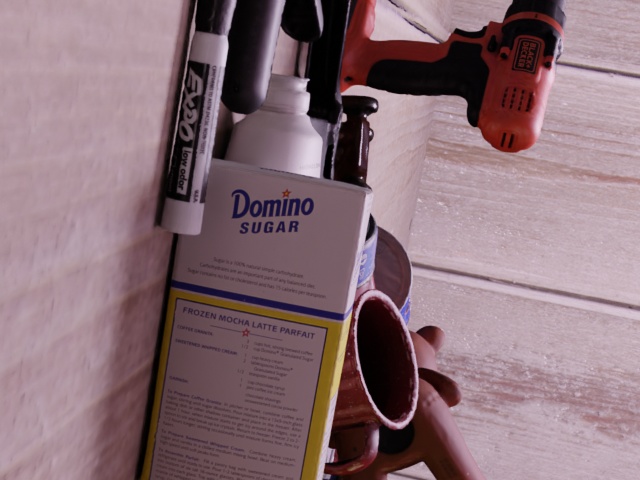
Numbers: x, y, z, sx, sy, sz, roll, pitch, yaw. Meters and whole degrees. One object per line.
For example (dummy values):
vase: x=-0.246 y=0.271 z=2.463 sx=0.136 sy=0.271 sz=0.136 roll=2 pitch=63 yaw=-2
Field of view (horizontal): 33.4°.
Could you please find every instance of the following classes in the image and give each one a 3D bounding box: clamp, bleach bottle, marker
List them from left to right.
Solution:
marker: x=-0.055 y=-0.063 z=0.493 sx=0.020 sy=0.020 sz=0.121 roll=-34 pitch=134 yaw=-79
bleach bottle: x=-0.034 y=0.029 z=0.625 sx=0.102 sy=0.068 sz=0.251 roll=-33 pitch=132 yaw=-74
clamp: x=-0.019 y=-0.159 z=0.544 sx=0.120 sy=0.039 sz=0.171 roll=-65 pitch=164 yaw=-65
clamp: x=-0.001 y=-0.098 z=0.770 sx=0.210 sy=0.036 sz=0.164 roll=88 pitch=16 yaw=-65

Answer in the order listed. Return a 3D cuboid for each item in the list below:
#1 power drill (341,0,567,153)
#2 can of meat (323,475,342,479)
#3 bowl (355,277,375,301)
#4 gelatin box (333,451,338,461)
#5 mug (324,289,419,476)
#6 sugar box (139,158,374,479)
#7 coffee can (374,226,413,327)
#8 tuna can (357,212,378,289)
power drill: x=0.099 y=-0.163 z=0.849 sx=0.057 sy=0.188 sz=0.184 roll=87 pitch=18 yaw=-56
can of meat: x=-0.026 y=0.238 z=0.909 sx=0.057 sy=0.084 sz=0.102 roll=-45 pitch=146 yaw=-76
bowl: x=0.017 y=0.044 z=0.866 sx=0.162 sy=0.055 sz=0.162 roll=-8 pitch=90 yaw=-87
gelatin box: x=-0.004 y=0.236 z=1.111 sx=0.030 sy=0.073 sz=0.089 roll=69 pitch=33 yaw=-74
mug: x=0.010 y=0.097 z=0.708 sx=0.093 sy=0.082 sz=0.117 roll=29 pitch=51 yaw=-55
sugar box: x=-0.033 y=0.052 z=0.549 sx=0.048 sy=0.093 sz=0.176 roll=-27 pitch=128 yaw=-81
coffee can: x=0.037 y=0.050 z=1.025 sx=0.140 sy=0.103 sz=0.103 roll=74 pitch=28 yaw=-74
tuna can: x=-0.005 y=0.001 z=0.711 sx=0.086 sy=0.086 sz=0.034 roll=-67 pitch=164 yaw=-57
